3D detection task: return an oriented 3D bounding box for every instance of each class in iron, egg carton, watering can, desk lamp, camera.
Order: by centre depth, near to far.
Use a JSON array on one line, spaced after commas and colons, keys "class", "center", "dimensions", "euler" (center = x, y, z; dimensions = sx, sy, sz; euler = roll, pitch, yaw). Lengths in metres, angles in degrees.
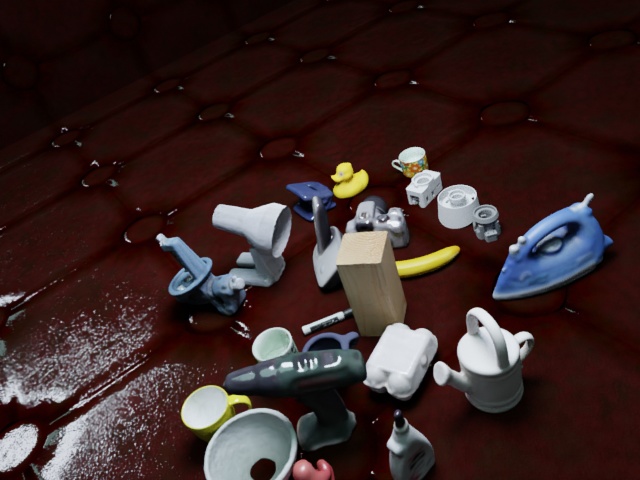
[{"class": "watering can", "center": [0.273, 0.196, 0.945], "dimensions": [0.173, 0.194, 0.100], "euler": [-39, 42, -23]}, {"class": "egg carton", "center": [0.151, 0.224, 1.064], "dimensions": [0.107, 0.069, 0.150], "euler": [9, 46, 32]}, {"class": "iron", "center": [0.446, 0.013, 1.133], "dimensions": [0.258, 0.142, 0.118], "euler": [-28, 39, -10]}, {"class": "desk lamp", "center": [-0.151, 0.006, 1.339], "dimensions": [0.202, 0.214, 0.118], "euler": [2, 43, 25]}, {"class": "camera", "center": [0.139, -0.054, 1.378], "dimensions": [0.143, 0.101, 0.137], "euler": [-5, 40, 18]}]

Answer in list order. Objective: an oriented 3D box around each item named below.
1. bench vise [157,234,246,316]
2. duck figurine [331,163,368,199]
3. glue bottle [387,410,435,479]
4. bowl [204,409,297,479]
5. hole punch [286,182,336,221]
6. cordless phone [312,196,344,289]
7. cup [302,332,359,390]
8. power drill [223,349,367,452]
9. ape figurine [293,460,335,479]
[{"class": "bench vise", "center": [-0.271, 0.067, 1.313], "dimensions": [0.207, 0.220, 0.121], "euler": [-9, 40, 14]}, {"class": "duck figurine", "center": [0.078, -0.172, 1.558], "dimensions": [0.104, 0.086, 0.077], "euler": [-26, 38, -7]}, {"class": "glue bottle", "center": [0.133, 0.314, 0.880], "dimensions": [0.078, 0.173, 0.037], "euler": [-41, 43, -25]}, {"class": "bowl", "center": [-0.109, 0.381, 0.984], "dimensions": [0.167, 0.075, 0.167], "euler": [-12, 39, 10]}, {"class": "hole punch", "center": [-0.024, -0.121, 1.537], "dimensions": [0.101, 0.091, 0.108], "euler": [-35, 41, -18]}, {"class": "cordless phone", "center": [0.012, 0.005, 1.294], "dimensions": [0.094, 0.185, 0.147], "euler": [-19, 38, 1]}, {"class": "cup", "center": [0.030, 0.231, 1.088], "dimensions": [0.118, 0.095, 0.091], "euler": [-31, 40, -14]}, {"class": "power drill", "center": [-0.023, 0.269, 0.973], "dimensions": [0.229, 0.209, 0.075], "euler": [-18, 38, 2]}, {"class": "ape figurine", "center": [-0.016, 0.387, 0.923], "dimensions": [0.078, 0.092, 0.076], "euler": [-24, 38, -5]}]
